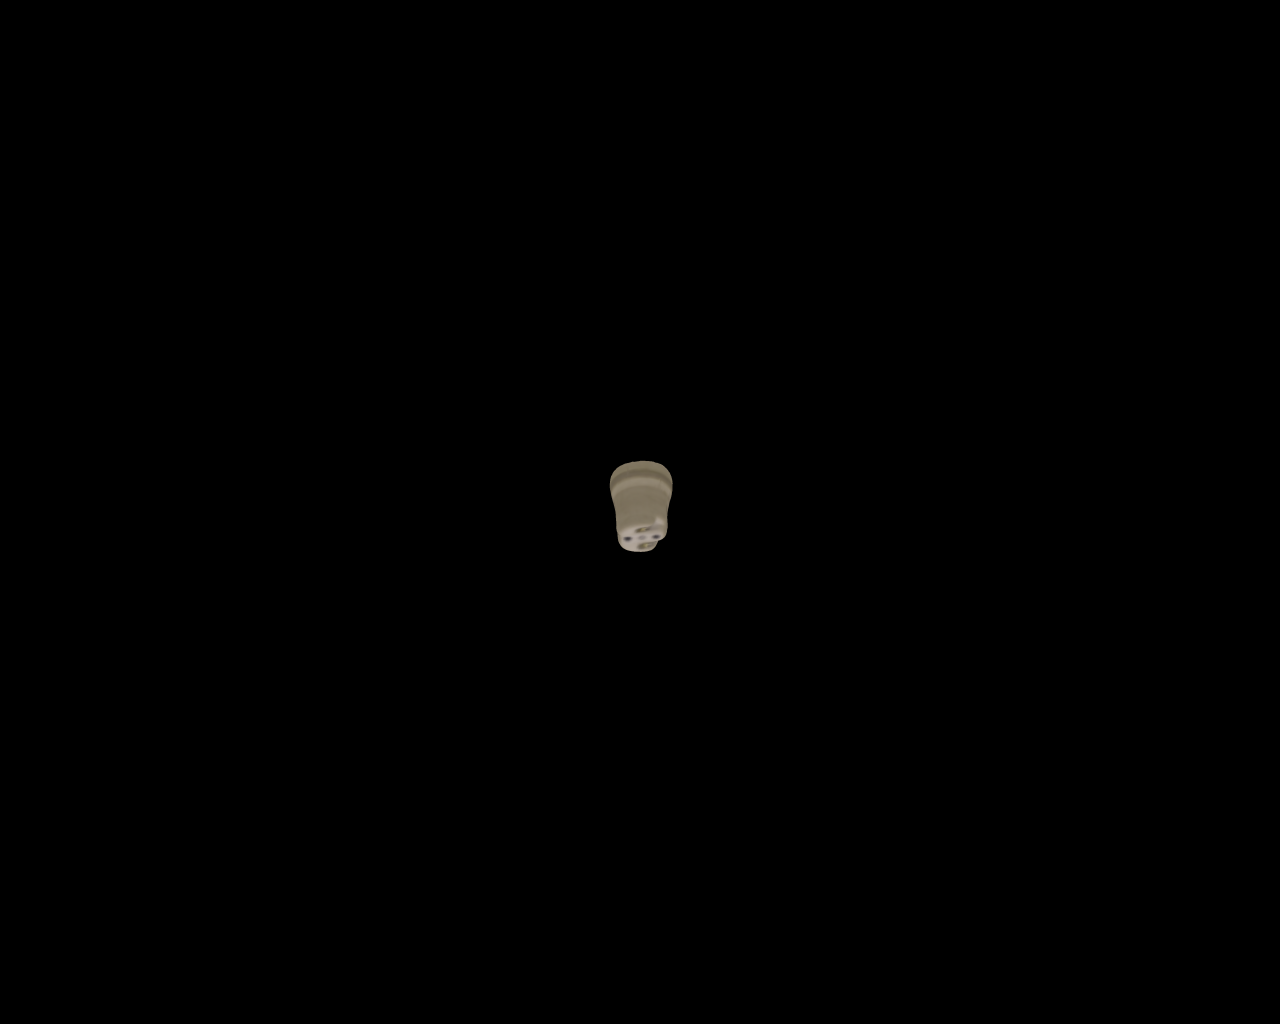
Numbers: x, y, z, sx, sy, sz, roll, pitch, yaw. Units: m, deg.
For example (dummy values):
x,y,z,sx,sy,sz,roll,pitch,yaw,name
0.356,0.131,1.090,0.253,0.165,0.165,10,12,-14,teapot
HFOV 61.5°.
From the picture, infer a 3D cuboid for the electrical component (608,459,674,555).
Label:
x,y,z,sx,sy,sz,roll,pitch,yaw,name
0.001,-0.003,0.650,0.040,0.046,0.040,0,-34,0,electrical component
